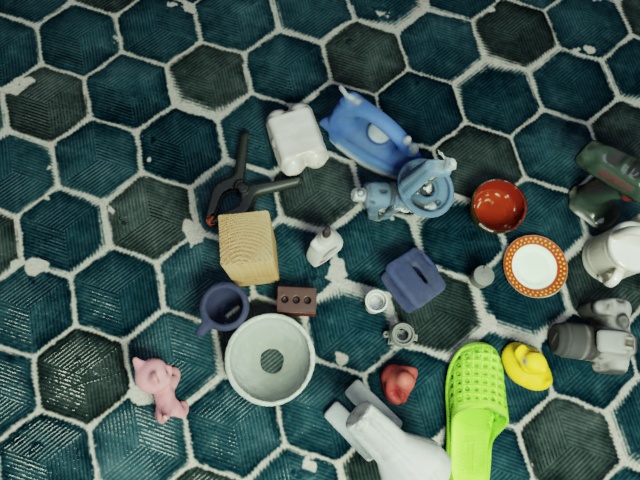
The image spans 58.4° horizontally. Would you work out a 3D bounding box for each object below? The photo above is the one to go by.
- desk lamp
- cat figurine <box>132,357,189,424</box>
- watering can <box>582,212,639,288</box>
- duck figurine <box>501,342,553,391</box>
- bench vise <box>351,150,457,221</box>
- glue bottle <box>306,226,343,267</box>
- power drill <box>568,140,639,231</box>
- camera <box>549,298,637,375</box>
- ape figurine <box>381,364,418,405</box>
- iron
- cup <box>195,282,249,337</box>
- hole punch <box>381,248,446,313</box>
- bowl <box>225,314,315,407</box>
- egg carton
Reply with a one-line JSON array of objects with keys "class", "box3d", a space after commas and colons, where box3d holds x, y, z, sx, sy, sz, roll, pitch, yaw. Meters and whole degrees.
[{"class": "desk lamp", "box3d": [0.108, 0.345, 0.979, 0.203, 0.213, 0.118, 43, 79, 9]}, {"class": "cat figurine", "box3d": [-0.292, 0.268, 1.038, 0.067, 0.118, 0.128, -19, 77, -6]}, {"class": "watering can", "box3d": [0.589, 0.008, 1.087, 0.101, 0.194, 0.173, 9, 76, 1]}, {"class": "duck figurine", "box3d": [0.400, 0.237, 1.079, 0.077, 0.086, 0.104, -42, 80, -11]}, {"class": "bench vise", "box3d": [0.172, -0.092, 1.089, 0.207, 0.220, 0.121, -23, 77, -7]}, {"class": "glue bottle", "box3d": [0.010, 0.004, 1.085, 0.078, 0.173, 0.037, -40, 79, -10]}, {"class": "power drill", "box3d": [0.580, -0.091, 1.104, 0.229, 0.208, 0.076, 38, 78, 8]}, {"class": "camera", "box3d": [0.517, 0.178, 1.090, 0.137, 0.101, 0.143, 6, 76, 0]}, {"class": "ape figurine", "box3d": [0.151, 0.264, 1.063, 0.078, 0.092, 0.076, -34, 79, -9]}, {"class": "iron", "box3d": [0.127, -0.214, 1.160, 0.258, 0.141, 0.119, 36, 78, 8]}, {"class": "cup", "box3d": [-0.184, 0.141, 1.085, 0.091, 0.095, 0.118, 40, 78, 9]}, {"class": "hole punch", "box3d": [0.183, 0.073, 1.113, 0.101, 0.091, 0.108, -36, 79, -9]}, {"class": "bowl", "box3d": [-0.092, 0.225, 1.076, 0.167, 0.075, 0.167, 0, 76, -1]}, {"class": "egg carton", "box3d": [-0.050, -0.210, 1.191, 0.107, 0.069, 0.150, -19, 77, -6]}]
